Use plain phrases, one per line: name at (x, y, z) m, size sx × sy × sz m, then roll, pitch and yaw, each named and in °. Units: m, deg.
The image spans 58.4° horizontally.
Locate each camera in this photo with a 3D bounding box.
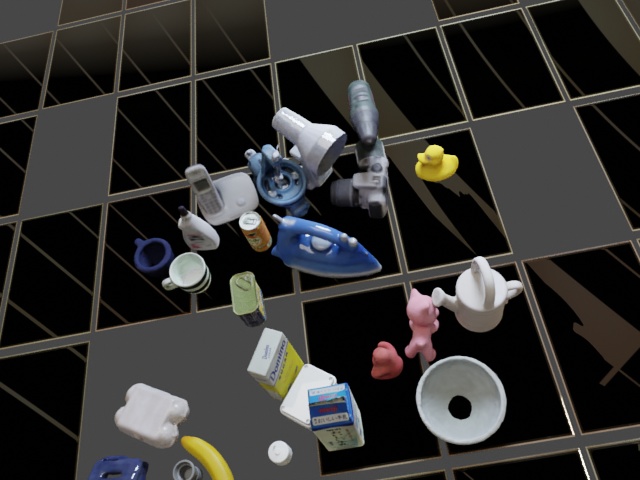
camera at (0.096, -0.134, 1.384) m, size 0.136 × 0.101 × 0.143 m, roll 0°, pitch 60°, yaw 11°

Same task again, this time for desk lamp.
desk lamp at (-0.030, -0.218, 1.392) m, size 0.202 × 0.214 × 0.118 m, roll 31°, pitch 70°, yaw 25°

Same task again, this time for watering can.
watering can at (0.315, 0.108, 1.145) m, size 0.173 × 0.194 × 0.100 m, roll -30°, pitch 59°, yaw -7°

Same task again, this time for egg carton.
egg carton at (-0.351, 0.368, 1.197) m, size 0.150 × 0.069 × 0.107 m, roll 13°, pitch 64°, yaw 18°

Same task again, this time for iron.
iron at (0.012, 0.005, 1.296) m, size 0.257 × 0.142 × 0.119 m, roll 13°, pitch 63°, yaw 18°

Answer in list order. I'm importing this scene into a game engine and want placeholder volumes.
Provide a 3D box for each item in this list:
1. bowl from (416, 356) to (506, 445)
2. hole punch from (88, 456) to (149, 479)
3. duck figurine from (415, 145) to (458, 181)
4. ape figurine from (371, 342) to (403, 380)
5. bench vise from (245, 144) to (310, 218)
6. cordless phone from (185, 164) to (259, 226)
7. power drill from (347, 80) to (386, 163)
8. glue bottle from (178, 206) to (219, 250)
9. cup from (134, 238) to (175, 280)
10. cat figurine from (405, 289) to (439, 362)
bowl at (0.269, 0.315, 1.103) m, size 0.167 × 0.075 × 0.167 m, roll -5°, pitch 59°, yaw 8°
hole punch at (-0.407, 0.478, 1.131) m, size 0.108 × 0.091 × 0.101 m, roll -6°, pitch 59°, yaw 8°
duck figurine at (0.283, -0.195, 1.392) m, size 0.104 × 0.086 × 0.077 m, roll -6°, pitch 59°, yaw 8°
ape figurine at (0.130, 0.243, 1.162) m, size 0.076 × 0.092 × 0.078 m, roll 29°, pitch 70°, yaw 25°
bench vise at (-0.125, -0.162, 1.374) m, size 0.206 × 0.220 × 0.121 m, roll 24°, pitch 67°, yaw 23°
cordless phone at (-0.240, -0.128, 1.398) m, size 0.147 × 0.185 × 0.094 m, roll -24°, pitch 58°, yaw -3°
power drill at (0.114, -0.265, 1.394) m, size 0.075 × 0.209 × 0.229 m, roll -11°, pitch 59°, yaw 5°
glue bottle at (-0.300, -0.031, 1.359) m, size 0.078 × 0.173 × 0.037 m, roll -6°, pitch 59°, yaw 8°
cup at (-0.394, 0.049, 1.377) m, size 0.117 × 0.095 × 0.092 m, roll 35°, pitch 72°, yaw 27°
cat figurine at (0.209, 0.170, 1.174) m, size 0.067 × 0.118 × 0.128 m, roll 3°, pitch 61°, yaw 13°
